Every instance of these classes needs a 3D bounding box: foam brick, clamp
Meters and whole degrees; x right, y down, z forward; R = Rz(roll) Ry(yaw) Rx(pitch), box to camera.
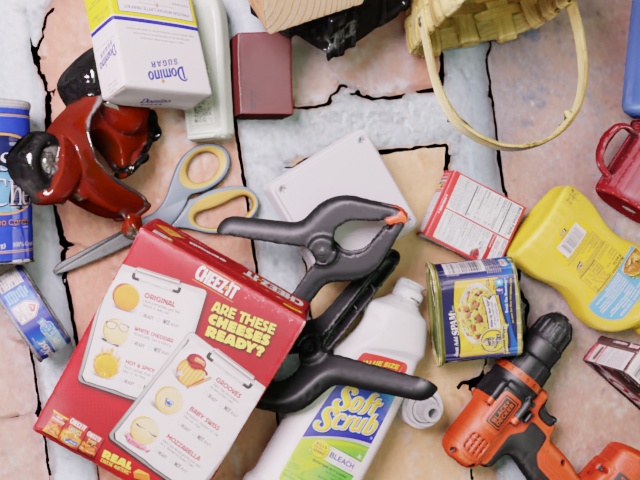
[{"bbox_3d":[-0.056,-0.154,1.004,0.053,0.051,0.078,-1,92,-12],"label":"foam brick"},{"bbox_3d":[-0.006,0.001,0.968,0.171,0.039,0.120,-32,103,8],"label":"clamp"},{"bbox_3d":[0.004,0.113,0.991,0.210,0.164,0.036,-28,138,8],"label":"clamp"}]

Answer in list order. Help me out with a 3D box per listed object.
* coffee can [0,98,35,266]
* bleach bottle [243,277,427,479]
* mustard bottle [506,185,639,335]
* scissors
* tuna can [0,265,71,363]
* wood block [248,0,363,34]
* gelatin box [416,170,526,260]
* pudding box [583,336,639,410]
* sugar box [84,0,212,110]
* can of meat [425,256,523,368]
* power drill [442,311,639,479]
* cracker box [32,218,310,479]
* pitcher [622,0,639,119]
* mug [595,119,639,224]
[{"bbox_3d":[-0.301,-0.049,0.924,0.102,0.103,0.140,-1,93,-13],"label":"coffee can"},{"bbox_3d":[0.027,0.148,1.032,0.102,0.068,0.251,29,83,-13],"label":"bleach bottle"},{"bbox_3d":[0.288,0.037,1.089,0.191,0.058,0.096,39,81,-12],"label":"mustard bottle"},{"bbox_3d":[-0.158,-0.033,1.003,0.201,0.016,0.096,-11,93,-13],"label":"scissors"},{"bbox_3d":[-0.257,0.064,0.948,0.033,0.086,0.086,-33,99,-13],"label":"tuna can"},{"bbox_3d":[-0.047,-0.286,0.922,0.090,0.090,0.206,-20,54,-12],"label":"wood block"},{"bbox_3d":[0.151,-0.019,1.069,0.089,0.030,0.073,26,85,-15],"label":"gelatin box"},{"bbox_3d":[0.336,0.149,1.090,0.113,0.090,0.039,43,81,-11],"label":"pudding box"},{"bbox_3d":[-0.158,-0.204,0.939,0.093,0.048,0.176,0,75,-42],"label":"sugar box"},{"bbox_3d":[0.150,0.068,1.043,0.084,0.057,0.102,-6,107,0],"label":"can of meat"},{"bbox_3d":[0.241,0.191,1.087,0.187,0.057,0.184,40,86,-9],"label":"power drill"},{"bbox_3d":[-0.130,0.113,0.952,0.164,0.072,0.214,30,101,-2],"label":"cracker box"},{"bbox_3d":[0.368,-0.239,1.058,0.149,0.145,0.243,7,93,-12],"label":"pitcher"},{"bbox_3d":[0.325,-0.070,1.077,0.117,0.093,0.081,34,89,-23],"label":"mug"}]
